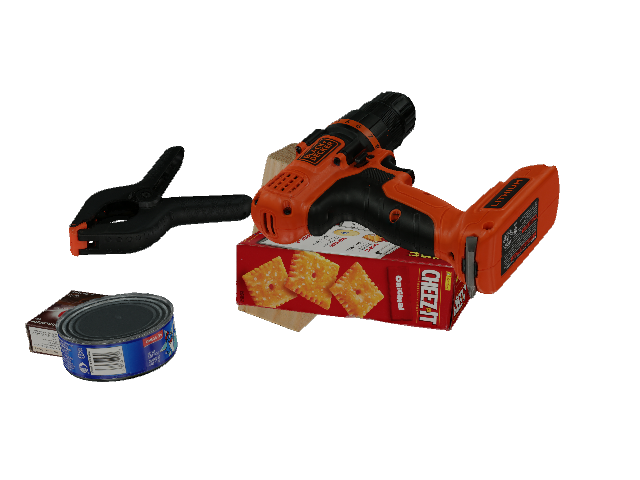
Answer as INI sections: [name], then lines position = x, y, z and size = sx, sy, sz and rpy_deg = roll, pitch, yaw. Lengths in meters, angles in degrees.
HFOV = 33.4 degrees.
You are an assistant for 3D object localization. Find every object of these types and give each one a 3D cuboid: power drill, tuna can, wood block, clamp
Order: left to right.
[tuna can]
position = -0.148, 0.070, 0.783
size = 0.086, 0.034, 0.086
rpy_deg = -5, 20, 2
[clamp]
position = -0.162, -0.036, 0.990
size = 0.171, 0.039, 0.120
rpy_deg = -18, 38, -30
[wood block]
position = -0.030, -0.006, 1.334
size = 0.090, 0.206, 0.090
rpy_deg = 19, 22, 15
[power drill]
position = 0.070, -0.040, 0.765
size = 0.188, 0.057, 0.184
rpy_deg = 18, 45, 32

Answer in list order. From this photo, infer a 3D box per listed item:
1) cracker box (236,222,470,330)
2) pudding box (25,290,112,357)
[cracker box]
position = 0.043, 0.026, 1.066
size = 0.214, 0.072, 0.164
rpy_deg = 7, 16, 17
[pudding box]
position = -0.237, 0.091, 1.123
size = 0.114, 0.039, 0.090
rpy_deg = 4, 21, 20
